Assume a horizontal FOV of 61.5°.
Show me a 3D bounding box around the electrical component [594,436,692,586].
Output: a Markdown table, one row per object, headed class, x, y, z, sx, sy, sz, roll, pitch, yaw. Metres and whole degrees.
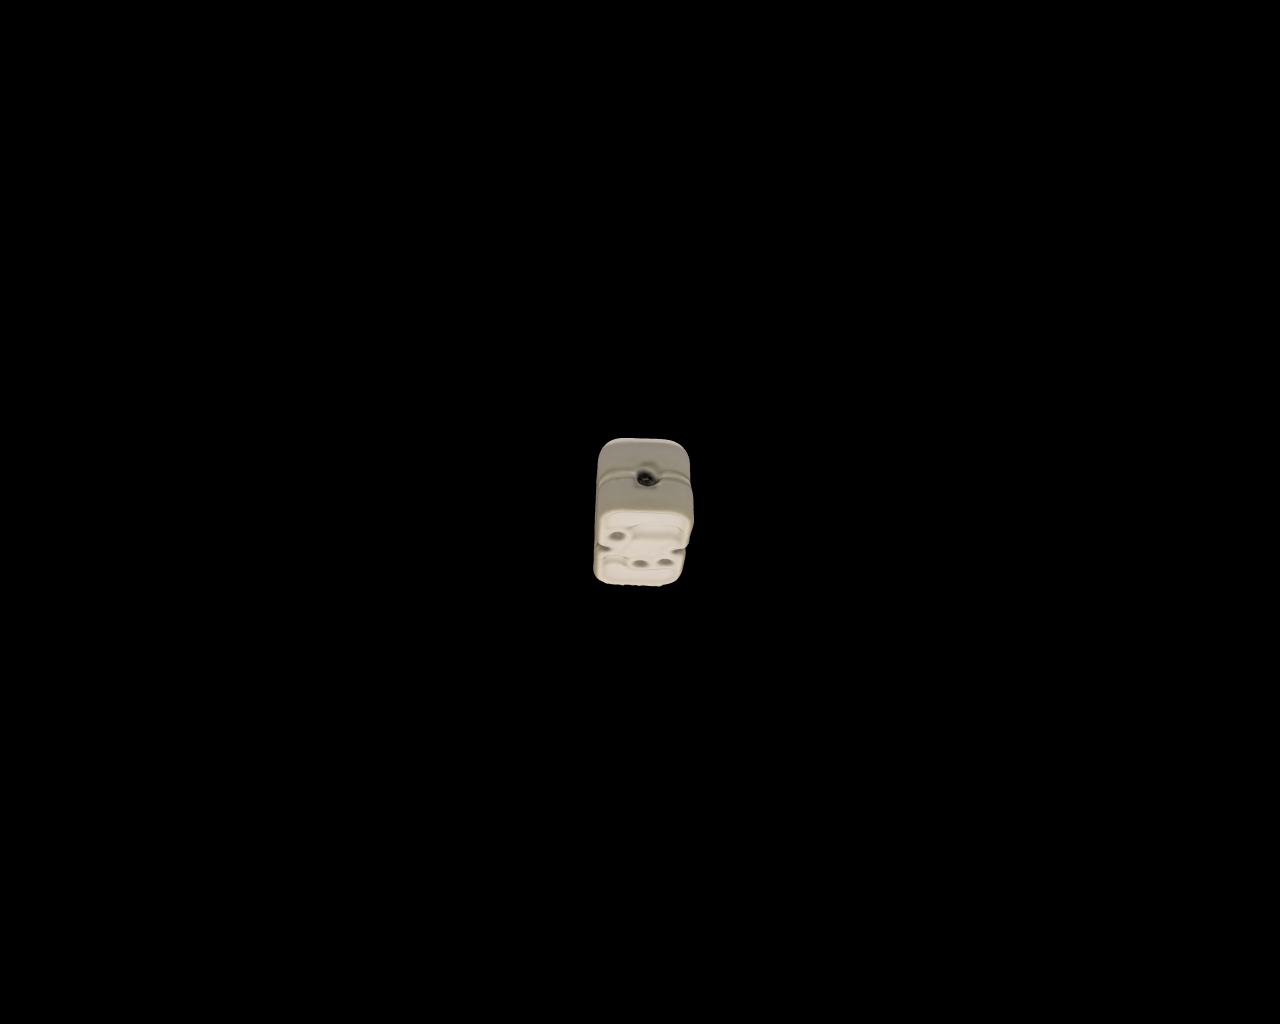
| class | x | y | z | sx | sy | sz | roll | pitch | yaw |
| --- | --- | --- | --- | --- | --- | --- | --- | --- | --- |
| electrical component | 0.001 | -0.003 | 0.650 | 0.054 | 0.059 | 0.095 | 2 | -31 | -3 |
